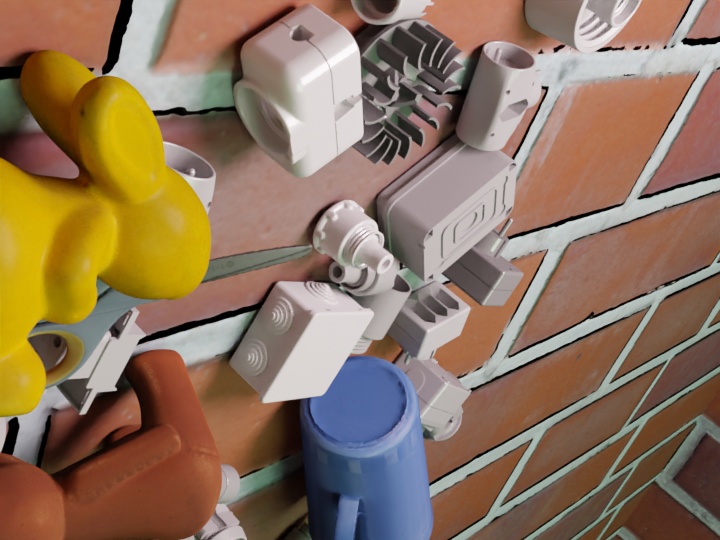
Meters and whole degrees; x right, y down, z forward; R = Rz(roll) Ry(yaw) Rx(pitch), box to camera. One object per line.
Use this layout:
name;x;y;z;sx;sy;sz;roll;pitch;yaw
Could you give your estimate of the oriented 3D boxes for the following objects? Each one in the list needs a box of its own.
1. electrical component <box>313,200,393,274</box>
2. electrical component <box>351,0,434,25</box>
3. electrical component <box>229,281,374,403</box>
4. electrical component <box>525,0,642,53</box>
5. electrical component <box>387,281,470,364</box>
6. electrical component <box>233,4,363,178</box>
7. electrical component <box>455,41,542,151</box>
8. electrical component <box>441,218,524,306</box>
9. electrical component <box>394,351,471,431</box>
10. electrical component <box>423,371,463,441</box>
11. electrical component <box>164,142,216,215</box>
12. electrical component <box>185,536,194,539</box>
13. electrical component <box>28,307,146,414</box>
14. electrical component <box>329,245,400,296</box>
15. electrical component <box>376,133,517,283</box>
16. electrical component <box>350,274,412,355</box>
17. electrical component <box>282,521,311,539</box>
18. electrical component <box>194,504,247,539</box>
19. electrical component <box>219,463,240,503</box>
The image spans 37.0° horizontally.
electrical component;-0.002;-0.021;0.824;0.048;0.062;0.048;-35;147;-27
electrical component;0.022;-0.177;0.684;0.046;0.040;0.040;-20;142;-54
electrical component;-0.048;0.056;0.869;0.100;0.048;0.099;3;123;-58
electrical component;0.190;-0.225;0.856;0.108;0.060;0.108;-37;151;-24
electrical component;0.061;0.061;1.047;0.066;0.047;0.076;-25;145;-40
electrical component;-0.038;-0.107;0.665;0.059;0.054;0.095;-38;152;-22
electrical component;0.120;-0.144;0.873;0.079;0.043;0.077;-25;144;-40
electrical component;0.110;-0.021;0.974;0.047;0.083;0.075;4;122;-59
electrical component;0.068;0.128;1.130;0.061;0.062;0.096;-52;154;4
electrical component;0.083;0.156;1.197;0.078;0.058;0.057;-44;150;-12
electrical component;-0.132;-0.033;0.628;0.079;0.043;0.077;-4;129;-55
electrical component;-0.165;0.201;0.824;0.054;0.095;0.059;-19;156;10
electrical component;-0.176;0.046;0.665;0.064;0.042;0.081;2;123;-56
electrical component;0.000;0.000;0.877;0.062;0.043;0.043;-5;129;-54
electrical component;0.072;-0.055;0.900;0.113;0.057;0.078;-39;152;-20
electrical component;0.007;0.040;0.940;0.043;0.043;0.081;-3;128;-56
electrical component;-0.060;0.294;1.181;0.061;0.035;0.035;-46;154;-14
electrical component;-0.138;0.238;0.959;0.078;0.057;0.058;0;125;-57
electrical component;-0.130;0.182;0.919;0.044;0.044;0.065;-51;159;3
